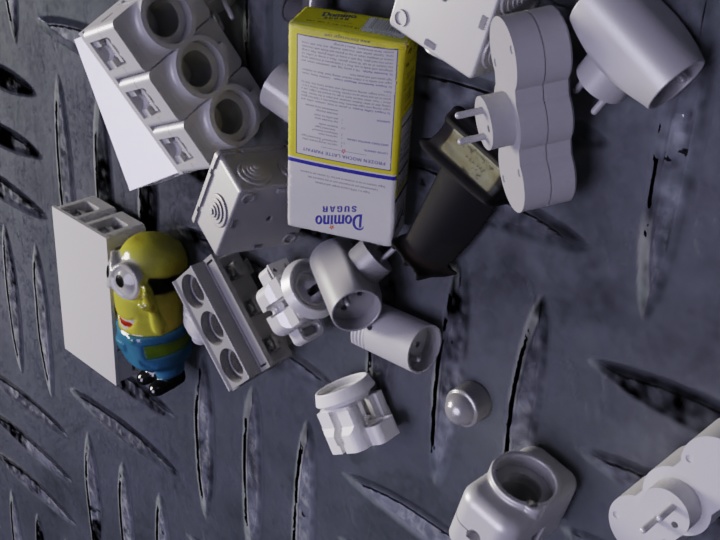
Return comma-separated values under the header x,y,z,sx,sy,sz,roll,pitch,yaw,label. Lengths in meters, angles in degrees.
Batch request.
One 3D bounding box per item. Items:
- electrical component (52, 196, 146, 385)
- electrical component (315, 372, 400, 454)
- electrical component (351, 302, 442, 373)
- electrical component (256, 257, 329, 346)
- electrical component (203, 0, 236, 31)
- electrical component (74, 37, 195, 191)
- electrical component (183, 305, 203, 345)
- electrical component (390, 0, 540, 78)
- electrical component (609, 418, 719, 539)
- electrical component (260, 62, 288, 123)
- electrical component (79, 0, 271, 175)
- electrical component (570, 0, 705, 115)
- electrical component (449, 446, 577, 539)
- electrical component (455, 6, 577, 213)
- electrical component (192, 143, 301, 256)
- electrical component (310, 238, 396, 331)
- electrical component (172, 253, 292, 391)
x,y,z,sx,sy,sz,roll,pitch,yaw,label
-0.288,0.021,1.224,0.105,0.060,0.186,27,126,37,electrical component
-0.006,0.129,0.975,0.078,0.058,0.057,-16,99,50,electrical component
0.025,0.053,0.916,0.081,0.043,0.043,23,123,39,electrical component
-0.054,0.023,0.976,0.057,0.058,0.078,-36,81,52,electrical component
-0.133,-0.249,0.942,0.077,0.044,0.079,-30,85,49,electrical component
-0.193,-0.163,1.020,0.089,0.062,0.150,-17,95,22,electrical component
-0.163,0.054,1.119,0.048,0.048,0.062,47,143,21,electrical component
0.073,-0.191,0.744,0.100,0.048,0.099,40,133,27,electrical component
0.217,0.157,0.734,0.052,0.074,0.138,51,137,17,electrical component
-0.039,-0.133,0.894,0.081,0.043,0.043,37,132,15,electrical component
-0.153,-0.170,0.928,0.062,0.089,0.150,-1,131,47,electrical component
0.163,-0.132,0.679,0.077,0.043,0.079,53,138,15,electrical component
0.120,0.180,0.832,0.054,0.095,0.059,39,132,29,electrical component
0.099,-0.102,0.717,0.052,0.074,0.138,-115,14,-58,electrical component
-0.090,-0.061,0.944,0.048,0.100,0.099,57,140,28,electrical component
0.000,0.000,0.908,0.079,0.043,0.077,-42,38,14,electrical component
-0.123,0.048,1.057,0.079,0.063,0.121,-35,81,49,electrical component
